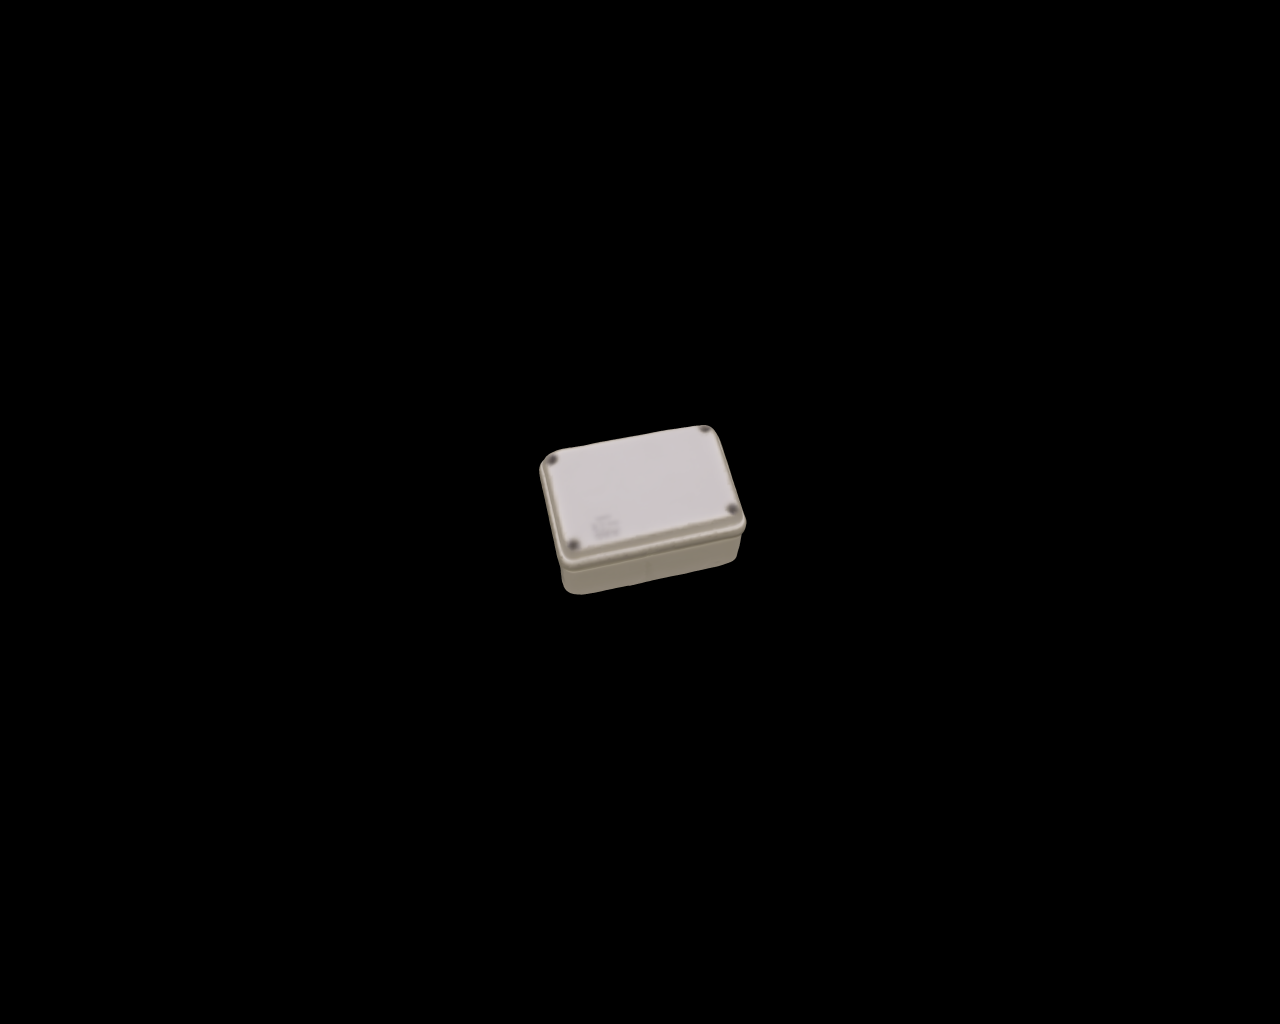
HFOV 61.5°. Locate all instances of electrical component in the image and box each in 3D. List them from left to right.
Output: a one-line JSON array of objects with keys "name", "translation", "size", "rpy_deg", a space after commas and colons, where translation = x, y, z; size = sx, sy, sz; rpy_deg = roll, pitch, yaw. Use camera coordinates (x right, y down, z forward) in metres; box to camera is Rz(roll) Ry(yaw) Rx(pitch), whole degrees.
[{"name": "electrical component", "translation": [0.001, -0.003, 0.650], "size": [0.113, 0.078, 0.057], "rpy_deg": [-11, -30, -6]}]
